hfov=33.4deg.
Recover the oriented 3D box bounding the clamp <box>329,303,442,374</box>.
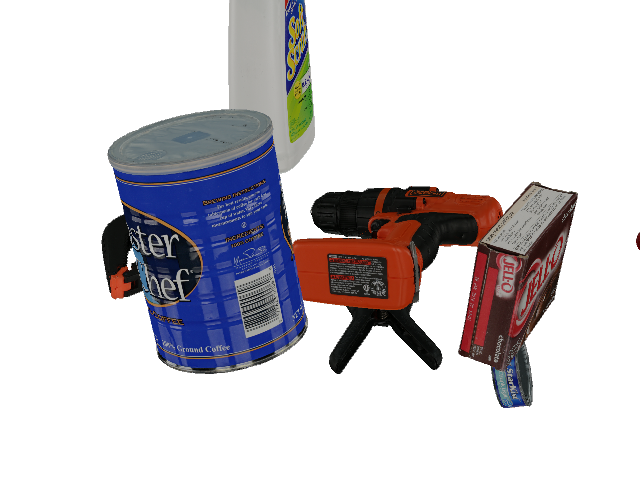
[{"bbox_3d":[0.077,0.082,1.190,0.120,0.171,0.039,8,-42,1],"label":"clamp"}]

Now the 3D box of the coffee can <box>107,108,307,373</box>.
[{"bbox_3d":[-0.069,-0.001,0.679,0.103,0.140,0.103,-9,22,3],"label":"coffee can"}]

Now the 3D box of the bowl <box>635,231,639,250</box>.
[{"bbox_3d":[0.410,0.027,1.109,0.162,0.055,0.162,-3,22,1],"label":"bowl"}]

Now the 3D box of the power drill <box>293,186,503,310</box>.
[{"bbox_3d":[0.047,-0.002,0.920,0.185,0.057,0.187,2,20,26],"label":"power drill"}]

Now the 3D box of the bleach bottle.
[{"bbox_3d":[-0.047,-0.192,0.935,0.068,0.251,0.102,8,32,17],"label":"bleach bottle"}]

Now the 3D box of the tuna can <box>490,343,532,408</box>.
[{"bbox_3d":[0.230,0.158,1.286,0.034,0.086,0.086,-10,-3,19],"label":"tuna can"}]

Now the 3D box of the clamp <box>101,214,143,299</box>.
[{"bbox_3d":[-0.162,-0.019,1.058,0.165,0.036,0.209,20,41,17],"label":"clamp"}]

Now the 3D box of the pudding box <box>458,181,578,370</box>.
[{"bbox_3d":[0.135,0.022,0.728,0.039,0.090,0.113,19,33,20],"label":"pudding box"}]
